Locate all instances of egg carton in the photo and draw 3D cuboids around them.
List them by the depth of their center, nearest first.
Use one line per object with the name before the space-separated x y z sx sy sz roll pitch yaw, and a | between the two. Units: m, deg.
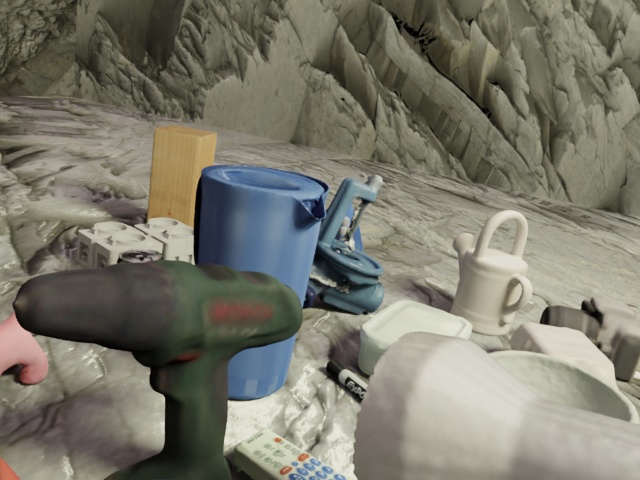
egg carton | 0.316 0.164 0.760 0.107 0.069 0.150 9 16 -3

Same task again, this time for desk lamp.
desk lamp | 0.113 0.179 0.330 0.202 0.213 0.118 22 20 36

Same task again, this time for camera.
camera | 0.411 0.130 0.876 0.136 0.101 0.143 13 16 10

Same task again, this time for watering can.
watering can | 0.274 0.043 0.923 0.172 0.194 0.101 24 21 39

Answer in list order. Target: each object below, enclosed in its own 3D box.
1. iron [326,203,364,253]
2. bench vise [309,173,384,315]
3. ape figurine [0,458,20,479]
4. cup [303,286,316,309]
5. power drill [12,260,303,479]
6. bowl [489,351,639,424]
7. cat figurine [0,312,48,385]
iron | 0.036 -0.001 1.024 0.118 0.141 0.258 9 16 -4
bench vise | 0.014 0.007 0.843 0.208 0.220 0.121 -1 19 -32
ape figurine | -0.233 0.168 0.377 0.078 0.092 0.076 4 17 -19
cup | -0.058 0.086 0.756 0.117 0.095 0.092 20 19 31
power drill | -0.112 0.111 0.435 0.075 0.208 0.230 22 20 37
bowl | 0.245 0.190 0.621 0.167 0.075 0.167 9 16 -2
cat figurine | -0.319 0.092 0.536 0.067 0.118 0.128 15 17 16
